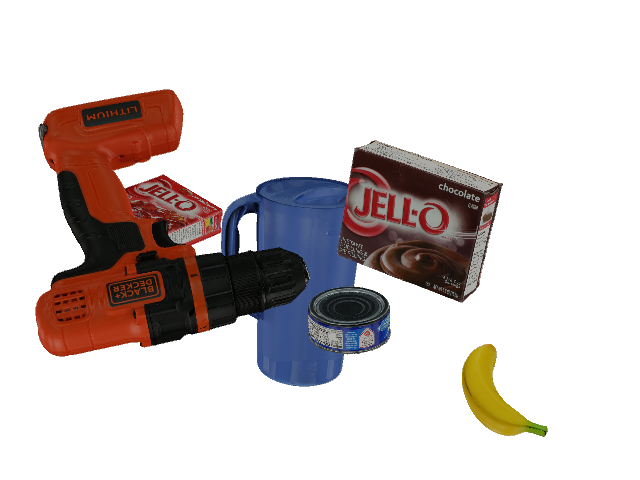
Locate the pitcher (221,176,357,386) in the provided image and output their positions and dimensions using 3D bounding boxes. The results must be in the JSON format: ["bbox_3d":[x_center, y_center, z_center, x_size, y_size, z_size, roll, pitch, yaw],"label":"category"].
[{"bbox_3d":[-0.029,0.050,1.302,0.149,0.243,0.144,14,20,26],"label":"pitcher"}]

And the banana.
[{"bbox_3d":[0.203,0.179,1.272,0.069,0.037,0.198,9,23,-15],"label":"banana"}]

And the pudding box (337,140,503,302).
[{"bbox_3d":[0.073,-0.016,0.807,0.114,0.090,0.039,20,27,24],"label":"pudding box"}]

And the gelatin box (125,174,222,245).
[{"bbox_3d":[-0.148,-0.025,0.998,0.089,0.030,0.073,31,39,34],"label":"gelatin box"}]

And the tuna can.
[{"bbox_3d":[0.029,0.081,1.096,0.086,0.034,0.086,-2,25,1],"label":"tuna can"}]

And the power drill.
[{"bbox_3d":[-0.115,-0.017,0.750,0.184,0.188,0.057,-11,-32,-11],"label":"power drill"}]
